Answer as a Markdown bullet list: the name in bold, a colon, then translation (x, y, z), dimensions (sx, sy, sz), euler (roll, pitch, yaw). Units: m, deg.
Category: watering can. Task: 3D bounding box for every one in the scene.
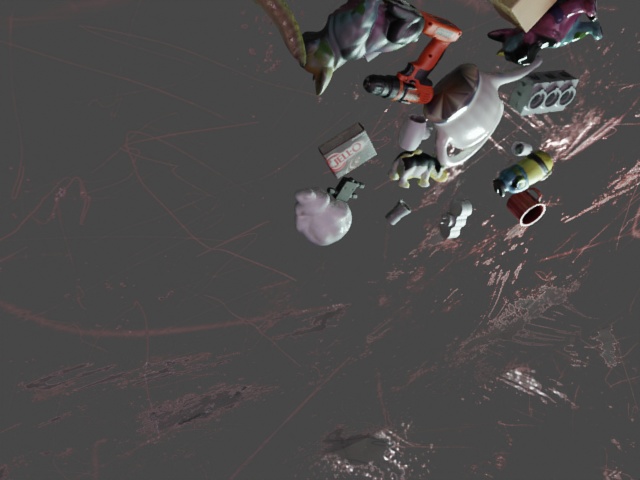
- **watering can**: translation (0.373, -0.334, 1.204), dimensions (0.222, 0.105, 0.346), euler (29, 100, -46)

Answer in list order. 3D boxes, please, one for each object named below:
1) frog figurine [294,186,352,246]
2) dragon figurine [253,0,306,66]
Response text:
- **frog figurine**: translation (0.004, -0.062, 1.236), dimensions (0.137, 0.125, 0.156), euler (-11, 153, 6)
- **dragon figurine**: translation (-0.149, -0.404, 0.633), dimensions (0.121, 0.410, 0.245), euler (-30, -178, 24)
